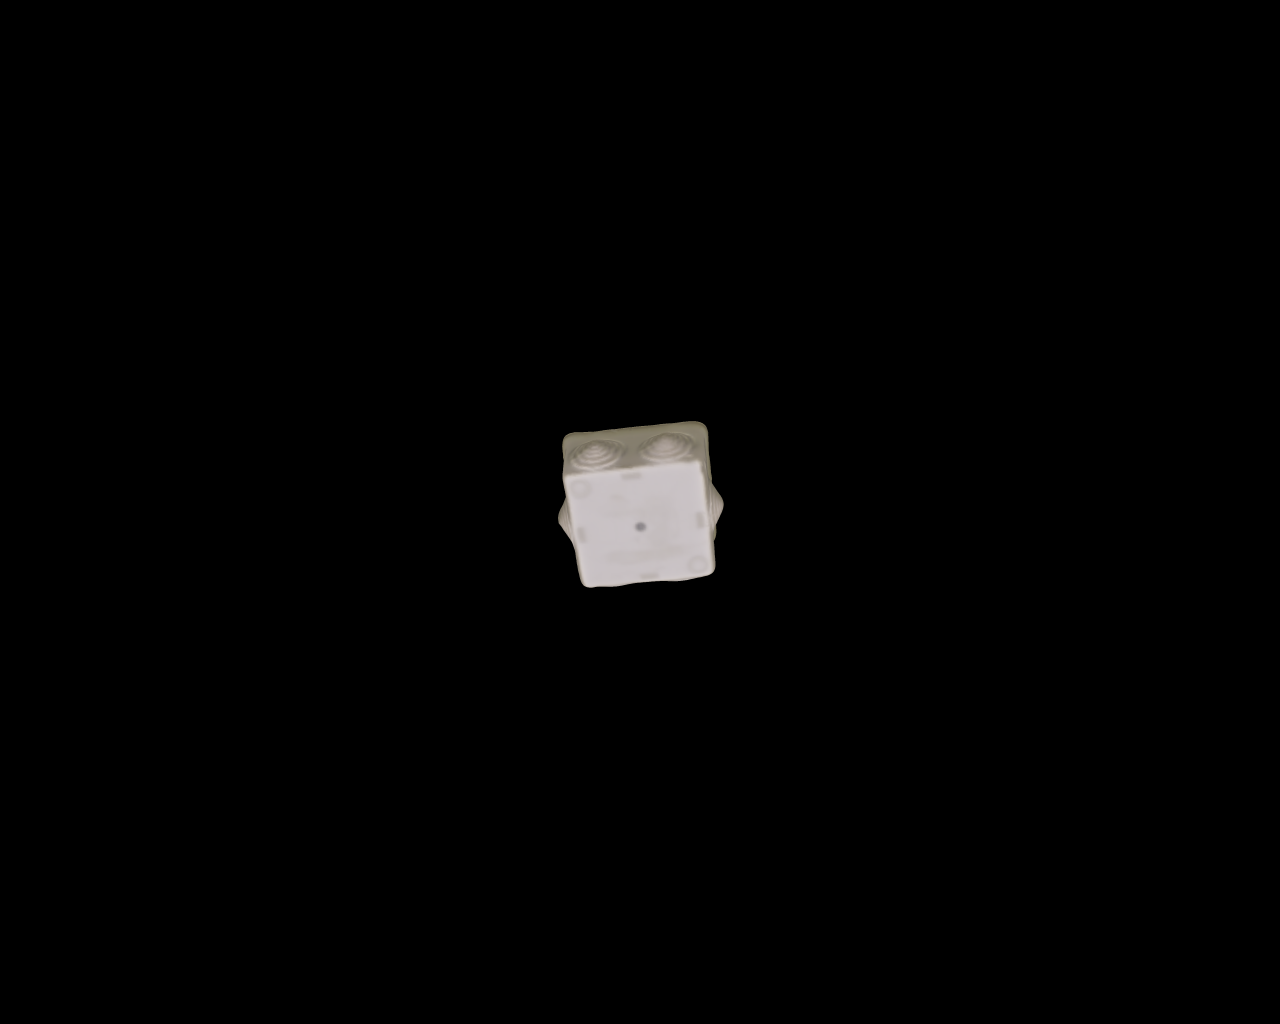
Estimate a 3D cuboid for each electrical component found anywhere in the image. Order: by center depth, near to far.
[{"bbox_3d":[0.001,-0.003,0.650,0.100,0.099,0.048,-5,31,3],"label":"electrical component"}]
